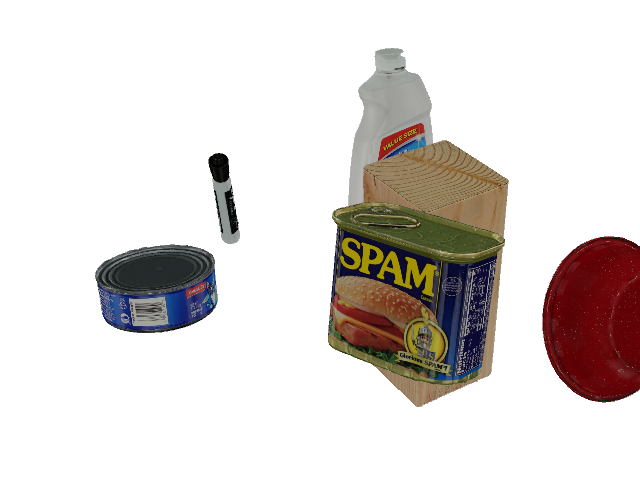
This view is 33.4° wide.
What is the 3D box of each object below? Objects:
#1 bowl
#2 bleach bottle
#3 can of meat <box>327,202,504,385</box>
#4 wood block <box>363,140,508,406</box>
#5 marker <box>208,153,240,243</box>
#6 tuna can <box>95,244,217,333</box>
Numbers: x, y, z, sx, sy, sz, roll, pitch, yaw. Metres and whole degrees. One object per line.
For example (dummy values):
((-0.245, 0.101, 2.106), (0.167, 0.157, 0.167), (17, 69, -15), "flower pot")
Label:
((0.291, 0.077, 1.012), (0.161, 0.162, 0.055), (0, 1, -27), "bowl")
((0.071, -0.076, 1.133), (0.102, 0.251, 0.068), (-10, 23, -14), "bleach bottle")
((0.053, 0.031, 0.634), (0.102, 0.084, 0.057), (18, 22, 37), "can of meat")
((0.097, 0.030, 0.939), (0.090, 0.206, 0.091), (-20, 38, -25), "wood block")
((-0.092, -0.040, 1.022), (0.020, 0.020, 0.121), (0, -37, 2), "marker")
((-0.117, 0.034, 0.771), (0.086, 0.034, 0.086), (-4, 21, 1), "tuna can")
